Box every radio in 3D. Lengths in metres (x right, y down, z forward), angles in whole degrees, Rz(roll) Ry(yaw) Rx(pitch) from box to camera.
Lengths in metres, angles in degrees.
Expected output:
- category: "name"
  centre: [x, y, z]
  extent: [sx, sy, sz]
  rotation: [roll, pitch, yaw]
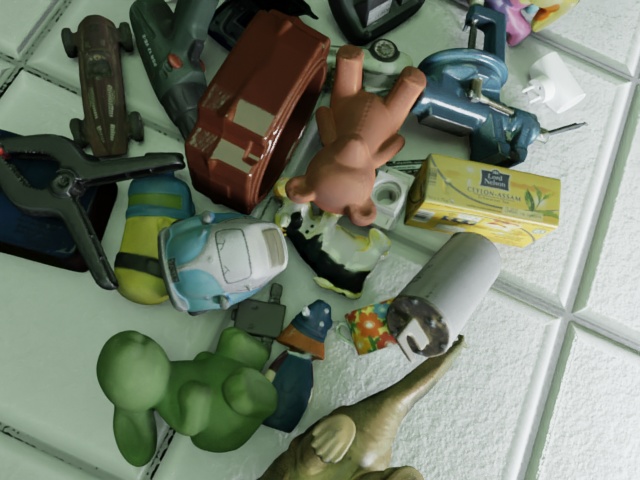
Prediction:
- category: "radio"
  centre: [-0.370, -0.056, 0.634]
  extent: [0.230, 0.073, 0.131]
  rotation: [16, 71, -4]

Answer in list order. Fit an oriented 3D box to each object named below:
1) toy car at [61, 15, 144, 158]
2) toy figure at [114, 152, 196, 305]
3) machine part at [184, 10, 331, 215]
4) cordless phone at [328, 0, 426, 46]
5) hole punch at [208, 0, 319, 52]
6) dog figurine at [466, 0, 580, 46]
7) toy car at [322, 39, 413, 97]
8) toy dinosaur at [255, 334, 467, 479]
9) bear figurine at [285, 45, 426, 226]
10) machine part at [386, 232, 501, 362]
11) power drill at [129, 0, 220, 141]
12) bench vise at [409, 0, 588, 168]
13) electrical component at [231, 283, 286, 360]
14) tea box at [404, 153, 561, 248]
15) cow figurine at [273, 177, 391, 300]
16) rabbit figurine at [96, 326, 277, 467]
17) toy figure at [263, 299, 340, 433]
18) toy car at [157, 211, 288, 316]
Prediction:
- category: "toy car"
  centre: [-0.283, -0.204, 0.699]
  extent: [0.089, 0.053, 0.202]
  rotation: [-7, 73, -12]
- category: "toy figure"
  centre: [-0.195, -0.013, 0.638]
  extent: [0.089, 0.082, 0.180]
  rotation: [-4, 81, 11]
- category: "machine part"
  centre: [-0.068, -0.141, 0.626]
  extent: [0.087, 0.201, 0.201]
  rotation: [26, 72, 0]
- category: "cordless phone"
  centre: [0.053, -0.388, 0.790]
  extent: [0.146, 0.088, 0.184]
  rotation: [-35, 69, -14]
- category: "hole punch"
  centre: [-0.088, -0.310, 0.745]
  extent: [0.142, 0.092, 0.116]
  rotation: [37, 43, 8]
- category: "dog figurine"
  centre: [0.246, -0.389, 0.757]
  extent: [0.219, 0.191, 0.108]
  rotation: [33, 79, -13]
- category: "toy car"
  centre: [0.026, -0.233, 0.731]
  extent: [0.202, 0.073, 0.056]
  rotation: [1, 73, -7]
- category: "toy dinosaur"
  centre: [0.010, 0.225, 0.527]
  extent: [0.471, 0.198, 0.105]
  rotation: [-32, 81, -20]
- category: "bear figurine"
  centre: [0.040, -0.121, 0.627]
  extent: [0.120, 0.131, 0.196]
  rotation: [22, 43, 3]
- category: "machine part"
  centre: [0.147, 0.056, 0.621]
  extent: [0.079, 0.079, 0.243]
  rotation: [47, 44, 8]
- category: "power drill"
  centre: [-0.146, -0.248, 0.663]
  extent: [0.086, 0.207, 0.232]
  rotation: [-14, 65, -43]
- category: "bench vise"
  centre: [0.226, -0.220, 0.731]
  extent: [0.224, 0.129, 0.240]
  rotation: [10, 76, -8]
- category: "electrical component"
  centre: [-0.075, 0.095, 0.649]
  extent: [0.063, 0.021, 0.094]
  rotation: [12, 73, -3]
- category: "tea box"
  centre: [0.203, -0.047, 0.686]
  extent: [0.170, 0.098, 0.068]
  rotation: [11, 73, -5]
- category: "cow figurine"
  centre: [-0.002, -0.002, 0.666]
  extent: [0.167, 0.068, 0.098]
  rotation: [34, 78, 5]
- category: "rabbit figurine"
  centre: [-0.155, 0.151, 0.564]
  extent: [0.170, 0.121, 0.159]
  rotation: [29, 115, -26]
- category: "toy figure"
  centre: [-0.028, 0.140, 0.621]
  extent: [0.058, 0.064, 0.154]
  rotation: [10, 68, 27]
- category: "toy car"
  centre: [-0.090, 0.020, 0.596]
  extent: [0.161, 0.103, 0.109]
  rotation: [-10, 90, -53]
